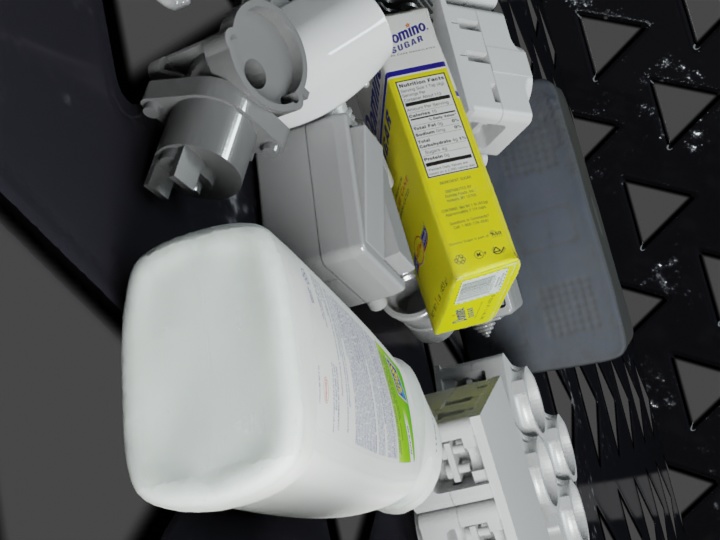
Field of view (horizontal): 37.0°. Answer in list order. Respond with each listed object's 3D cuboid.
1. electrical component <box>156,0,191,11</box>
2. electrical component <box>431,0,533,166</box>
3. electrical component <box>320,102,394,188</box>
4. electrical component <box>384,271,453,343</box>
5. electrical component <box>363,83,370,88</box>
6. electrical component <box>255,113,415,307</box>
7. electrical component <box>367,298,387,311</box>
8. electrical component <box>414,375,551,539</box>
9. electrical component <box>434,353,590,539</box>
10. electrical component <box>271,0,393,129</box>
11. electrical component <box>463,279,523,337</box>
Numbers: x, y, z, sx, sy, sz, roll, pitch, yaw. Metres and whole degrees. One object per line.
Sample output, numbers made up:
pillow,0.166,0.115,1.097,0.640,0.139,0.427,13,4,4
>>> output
electrical component,-0.069,-0.147,0.478,0.048,0.062,0.048,-16,90,-73
electrical component,0.055,-0.159,0.769,0.060,0.105,0.186,2,63,-28
electrical component,-0.009,-0.072,0.635,0.040,0.040,0.078,-73,144,-60
electrical component,0.042,0.023,0.711,0.065,0.044,0.044,52,27,-61
electrical component,-0.022,-0.136,0.622,0.079,0.043,0.077,42,27,-15
electrical component,-0.013,-0.034,0.554,0.062,0.061,0.096,43,35,-59
electrical component,0.000,0.000,0.611,0.035,0.035,0.061,-88,158,-44
electrical component,0.071,0.152,0.650,0.089,0.062,0.150,-32,105,-72
electrical component,0.120,0.149,0.809,0.186,0.060,0.105,50,29,-53
electrical component,-0.038,-0.115,0.545,0.079,0.077,0.043,40,-25,32
electrical component,0.082,0.006,0.816,0.061,0.062,0.096,-16,90,-73
